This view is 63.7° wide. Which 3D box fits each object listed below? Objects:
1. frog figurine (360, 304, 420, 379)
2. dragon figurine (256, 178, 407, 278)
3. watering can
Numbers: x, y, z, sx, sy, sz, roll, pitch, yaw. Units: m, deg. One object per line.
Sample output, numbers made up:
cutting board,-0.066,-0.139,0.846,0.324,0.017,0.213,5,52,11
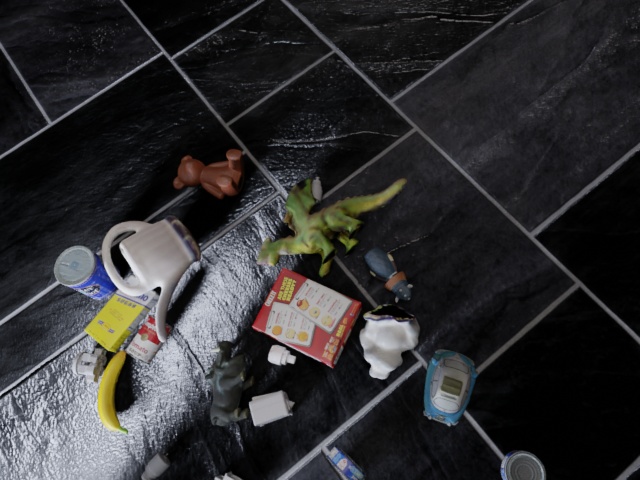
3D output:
frog figurine,0.162,0.237,1.199,0.137,0.124,0.158,-2,104,-3
dragon figurine,0.004,-0.066,1.302,0.410,0.121,0.246,-46,65,2
watering can,-0.399,0.071,1.295,0.227,0.102,0.352,-32,67,-22
